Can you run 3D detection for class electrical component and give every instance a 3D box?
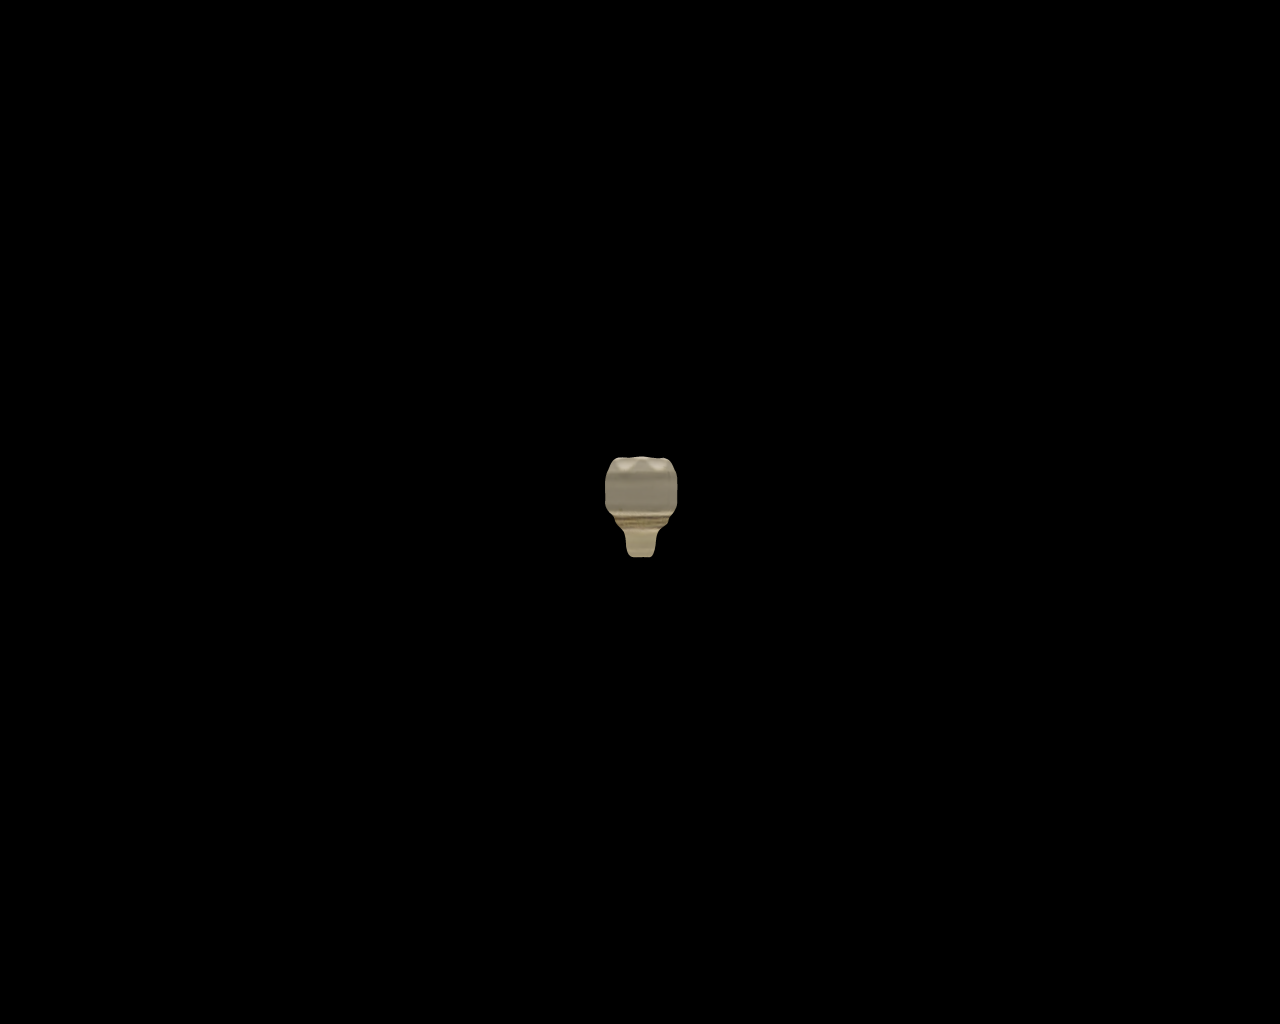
[{"bbox_3d":[0.001,-0.003,0.650,0.043,0.062,0.043,0,0,0],"label":"electrical component"}]
